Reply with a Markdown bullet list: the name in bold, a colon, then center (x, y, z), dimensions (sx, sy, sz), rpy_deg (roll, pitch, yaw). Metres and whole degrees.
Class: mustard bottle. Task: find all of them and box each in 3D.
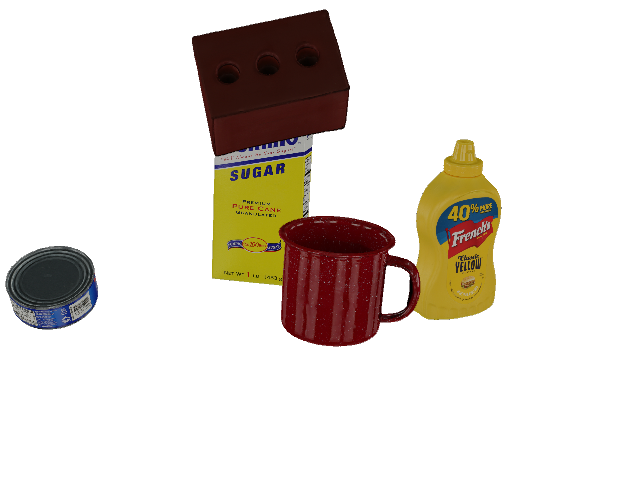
- **mustard bottle**: center (0.148, -0.014, 1.143), dimensions (0.096, 0.192, 0.058), rpy_deg (-8, 22, -24)

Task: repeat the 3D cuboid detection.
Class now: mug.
- **mug**: center (0.022, 0.035, 0.857), dimensions (0.117, 0.081, 0.093), rpy_deg (7, 20, 9)

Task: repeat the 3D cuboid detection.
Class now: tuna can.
- **tuna can**: center (-0.262, 0.047, 1.048), dimensions (0.086, 0.034, 0.086), rpy_deg (-1, 43, 1)

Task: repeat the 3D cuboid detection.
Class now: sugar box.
- **sugar box**: center (-0.058, -0.047, 1.054), dimensions (0.093, 0.176, 0.048), rpy_deg (5, 17, 10)

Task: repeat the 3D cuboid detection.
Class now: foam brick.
- **foam brick**: center (-0.028, -0.087, 0.592), dimensions (0.078, 0.053, 0.051), rpy_deg (-13, -17, -5)
